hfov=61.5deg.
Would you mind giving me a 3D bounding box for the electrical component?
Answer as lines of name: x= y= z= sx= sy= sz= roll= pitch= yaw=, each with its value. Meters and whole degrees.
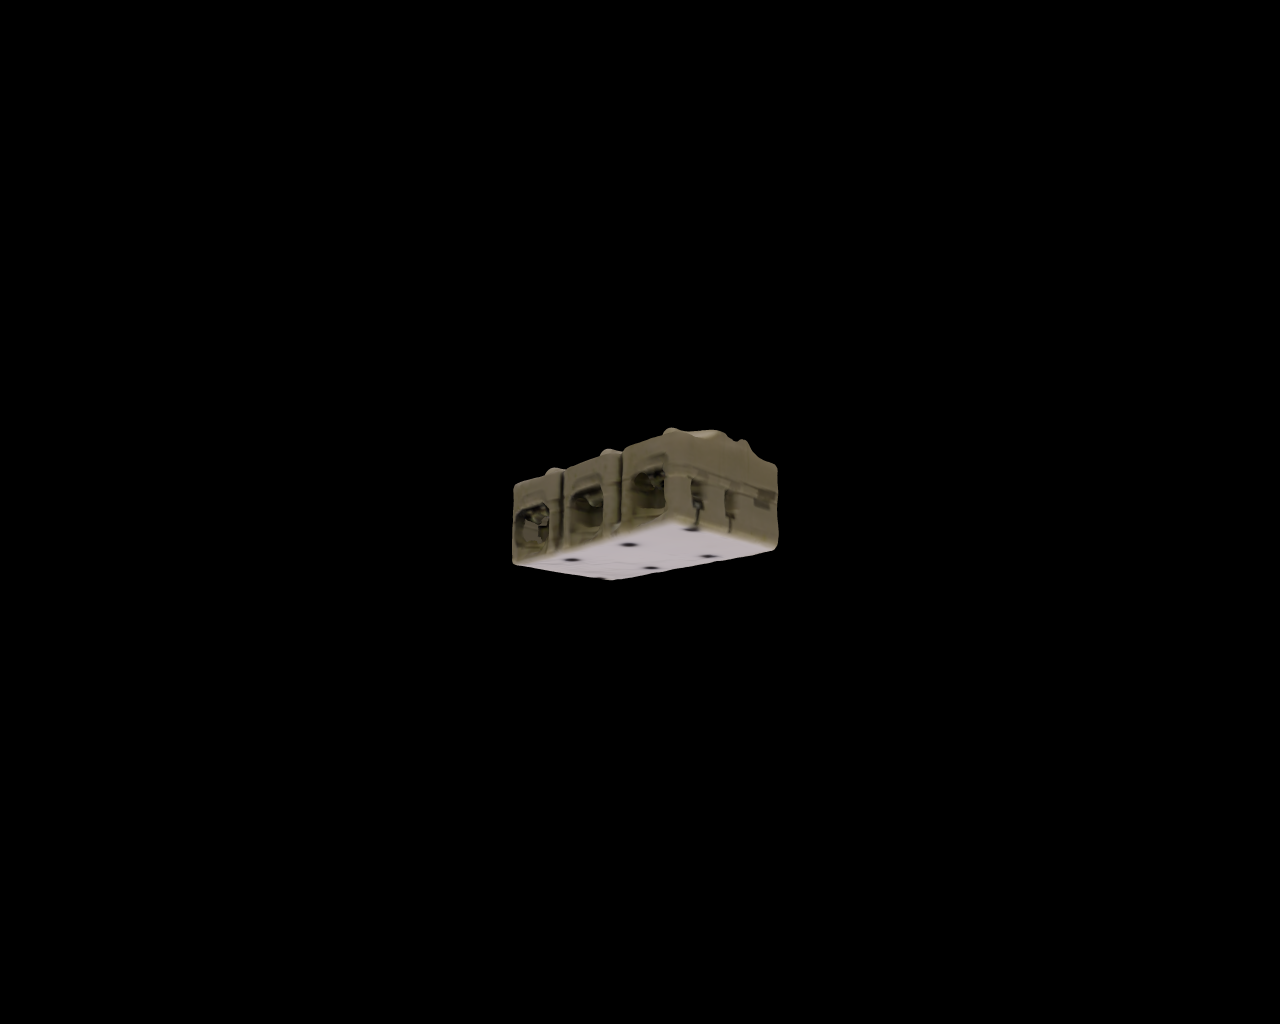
electrical component: x=0.001 y=-0.003 z=0.650 sx=0.089 sy=0.062 sz=0.150 roll=14 pitch=-20 yaw=-42
